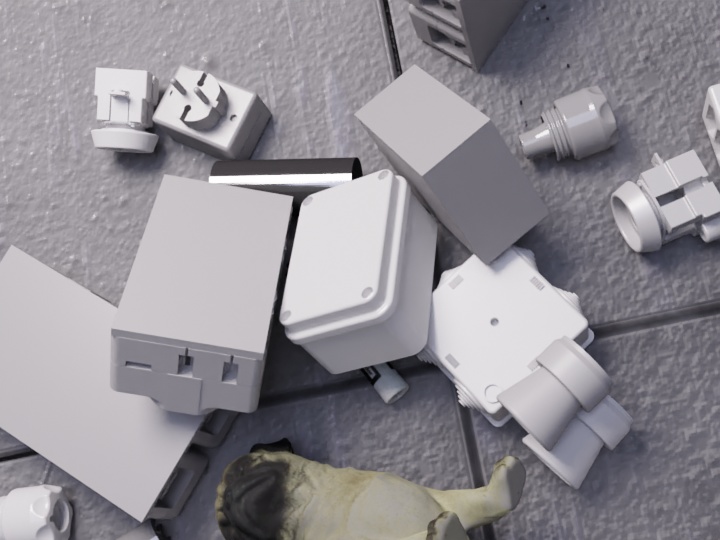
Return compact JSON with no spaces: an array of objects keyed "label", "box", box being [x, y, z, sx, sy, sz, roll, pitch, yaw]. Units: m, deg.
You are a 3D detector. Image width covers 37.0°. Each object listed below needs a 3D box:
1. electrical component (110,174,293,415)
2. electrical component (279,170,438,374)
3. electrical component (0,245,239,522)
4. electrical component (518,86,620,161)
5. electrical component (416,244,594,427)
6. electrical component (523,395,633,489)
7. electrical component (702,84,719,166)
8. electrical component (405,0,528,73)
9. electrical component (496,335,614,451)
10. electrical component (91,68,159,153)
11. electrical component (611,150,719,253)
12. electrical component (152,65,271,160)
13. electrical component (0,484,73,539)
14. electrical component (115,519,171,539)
[{"label":"electrical component","box":[-0.098,0.014,0.685,0.089,0.061,0.150,10,41,-3]},{"label":"electrical component","box":[0.000,0.000,0.683,0.078,0.057,0.113,-17,46,29]},{"label":"electrical component","box":[-0.181,0.077,0.731,0.186,0.060,0.105,28,83,18]},{"label":"electrical component","box":[0.137,-0.093,0.714,0.062,0.043,0.043,-21,72,8]},{"label":"electrical component","box":[0.088,0.038,0.688,0.100,0.048,0.099,-43,71,-1]},{"label":"electrical component","box":[0.135,0.100,0.664,0.045,0.045,0.055,42,87,19]},{"label":"electrical component","box":[0.268,-0.081,0.680,0.076,0.047,0.083,-16,73,8]},{"label":"electrical component","box":[0.101,-0.244,0.729,0.060,0.105,0.186,33,85,18]},{"label":"electrical component","box":[0.115,0.072,0.633,0.055,0.045,0.045,-44,71,-1]},{"label":"electrical component","box":[-0.170,-0.114,0.781,0.048,0.066,0.055,4,92,0]},{"label":"electrical component","box":[0.195,-0.041,0.688,0.055,0.048,0.066,-23,72,-2]},{"label":"electrical component","box":[-0.110,-0.115,0.757,0.066,0.076,0.047,23,82,17]},{"label":"electrical component","box":[-0.230,0.169,0.727,0.062,0.043,0.043,-9,74,11]},{"label":"electrical component","box":[-0.147,0.189,0.706,0.046,0.040,0.040,-33,71,-3]}]
